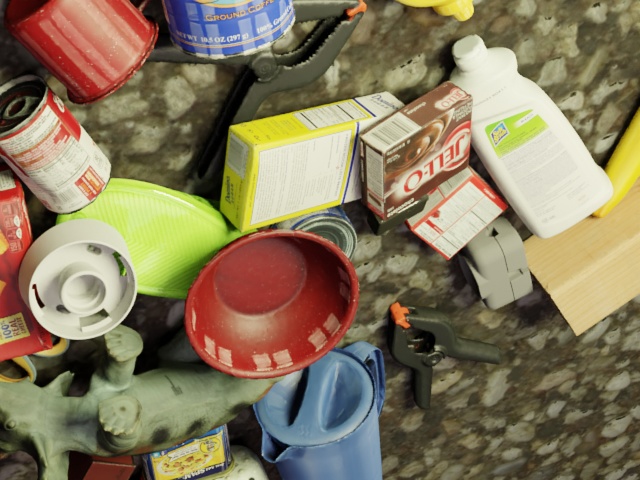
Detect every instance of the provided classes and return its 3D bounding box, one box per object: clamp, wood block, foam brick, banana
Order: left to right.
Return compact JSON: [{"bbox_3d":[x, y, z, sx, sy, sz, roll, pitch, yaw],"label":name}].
[{"bbox_3d":[-0.242,0.249,1.154,0.052,0.051,0.078,15,120,-34],"label":"foam brick"},{"bbox_3d":[-0.054,-0.147,0.921,0.210,0.036,0.164,-26,135,-4],"label":"clamp"},{"bbox_3d":[0.139,0.123,1.231,0.120,0.039,0.171,-32,133,1],"label":"clamp"},{"bbox_3d":[0.334,-0.001,1.182,0.206,0.091,0.090,-36,133,7],"label":"wood block"},{"bbox_3d":[0.337,-0.111,1.116,0.069,0.037,0.198,-33,152,-47],"label":"banana"}]

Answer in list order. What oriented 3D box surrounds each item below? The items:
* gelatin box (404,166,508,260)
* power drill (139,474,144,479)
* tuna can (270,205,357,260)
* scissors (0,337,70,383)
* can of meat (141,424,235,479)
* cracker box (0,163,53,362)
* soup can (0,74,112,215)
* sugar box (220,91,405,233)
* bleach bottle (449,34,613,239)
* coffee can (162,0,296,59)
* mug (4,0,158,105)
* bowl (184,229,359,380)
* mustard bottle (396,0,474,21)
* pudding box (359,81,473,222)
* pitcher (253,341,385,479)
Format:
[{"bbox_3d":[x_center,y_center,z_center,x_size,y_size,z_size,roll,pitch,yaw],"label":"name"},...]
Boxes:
[{"bbox_3d":[0.140,-0.030,1.111,0.089,0.030,0.073,-42,133,14],"label":"gelatin box"},{"bbox_3d":[-0.235,0.350,1.236,0.187,0.057,0.184,-28,133,-1],"label":"power drill"},{"bbox_3d":[-0.007,0.001,1.067,0.086,0.034,0.086,-13,131,-15],"label":"tuna can"},{"bbox_3d":[-0.306,0.069,0.999,0.096,0.016,0.201,-24,133,-4],"label":"scissors"},{"bbox_3d":[-0.149,0.223,1.172,0.102,0.057,0.084,-14,130,-14],"label":"can of meat"},{"bbox_3d":[-0.348,0.038,0.902,0.213,0.072,0.164,-13,124,-18],"label":"cracker box"},{"bbox_3d":[-0.226,-0.077,0.879,0.068,0.068,0.102,-31,134,2],"label":"soup can"},{"bbox_3d":[-0.003,-0.074,0.973,0.175,0.048,0.093,-18,135,-34],"label":"sugar box"},{"bbox_3d":[0.200,-0.109,1.052,0.102,0.068,0.250,-35,131,6],"label":"bleach bottle"},{"bbox_3d":[-0.078,-0.223,0.801,0.102,0.103,0.140,-19,133,-10],"label":"coffee can"},{"bbox_3d":[-0.176,-0.173,0.813,0.117,0.093,0.081,-46,128,-4],"label":"mug"},{"bbox_3d":[-0.048,0.048,0.972,0.162,0.055,0.162,-8,123,-13],"label":"bowl"},{"bbox_3d":[0.080,-0.251,0.880,0.096,0.058,0.191,-40,132,3],"label":"mustard bottle"},{"bbox_3d":[0.089,-0.082,0.982,0.113,0.039,0.090,-31,142,-22],"label":"pudding box"},{"bbox_3d":[0.016,0.236,1.220,0.149,0.145,0.243,-11,136,0],"label":"pitcher"}]
